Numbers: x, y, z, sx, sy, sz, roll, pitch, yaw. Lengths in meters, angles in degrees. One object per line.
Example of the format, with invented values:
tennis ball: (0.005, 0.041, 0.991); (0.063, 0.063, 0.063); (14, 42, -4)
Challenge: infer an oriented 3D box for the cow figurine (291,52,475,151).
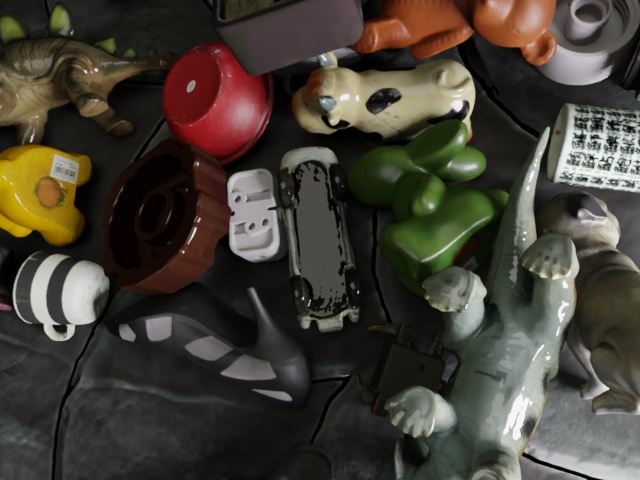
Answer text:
cow figurine: (0.065, -0.147, 0.573); (0.195, 0.127, 0.085); (-3, 73, 10)

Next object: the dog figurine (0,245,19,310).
dog figurine: (-0.459, 0.073, 0.654); (0.219, 0.108, 0.191); (7, 107, -1)

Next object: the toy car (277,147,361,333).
toy car: (-0.001, -0.002, 0.581); (0.074, 0.056, 0.201); (-8, 84, -2)

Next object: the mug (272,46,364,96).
mug: (-0.002, -0.223, 0.629); (0.107, 0.081, 0.109); (-7, 115, -16)

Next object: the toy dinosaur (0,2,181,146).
toy dinosaur: (-0.405, -0.200, 0.715); (0.472, 0.105, 0.198); (-12, 67, 1)

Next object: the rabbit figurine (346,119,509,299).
rabbit figurine: (0.099, -0.048, 0.549); (0.159, 0.121, 0.170); (-47, 56, 6)

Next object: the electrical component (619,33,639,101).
electrical component: (0.348, -0.204, 0.526); (0.058, 0.114, 0.134); (20, 82, 21)

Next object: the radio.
radio: (-0.033, -0.288, 0.544); (0.131, 0.073, 0.229); (-10, 66, 15)

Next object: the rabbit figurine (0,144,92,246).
rabbit figurine: (-0.396, -0.055, 0.662); (0.173, 0.162, 0.121); (1, 89, 32)

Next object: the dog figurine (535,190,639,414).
dog figurine: (0.252, 0.039, 0.465); (0.121, 0.172, 0.190); (-20, 80, -3)

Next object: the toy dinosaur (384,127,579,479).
toy dinosaur: (0.149, 0.118, 0.471); (0.131, 0.192, 0.405); (23, 74, 27)

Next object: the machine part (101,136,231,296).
machine part: (-0.174, -0.024, 0.603); (0.179, 0.056, 0.179); (-15, 64, 33)

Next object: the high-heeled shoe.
high-heeled shoe: (-0.126, 0.125, 0.599); (0.249, 0.086, 0.145); (-11, 107, 29)

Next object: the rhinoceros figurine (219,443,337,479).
rhinoceros figurine: (-0.064, 0.280, 0.527); (0.190, 0.073, 0.112); (-37, 73, 2)

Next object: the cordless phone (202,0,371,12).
cordless phone: (-0.038, -0.302, 0.663); (0.184, 0.088, 0.146); (32, 85, 8)

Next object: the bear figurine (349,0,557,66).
bear figurine: (0.143, -0.245, 0.561); (0.196, 0.132, 0.120); (26, 119, 39)

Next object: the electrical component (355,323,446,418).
electrical component: (0.081, 0.130, 0.547); (0.078, 0.045, 0.102); (16, 82, -12)
